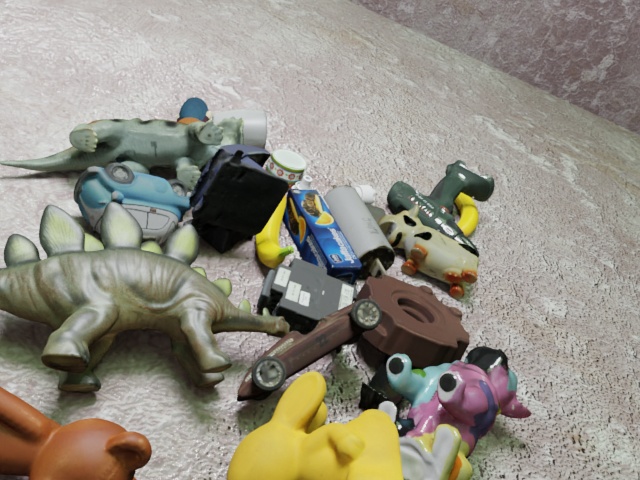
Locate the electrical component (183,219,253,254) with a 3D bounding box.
[{"bbox_3d":[-0.160,-0.019,0.832,0.075,0.047,0.119,35,37,16],"label":"electrical component"}]

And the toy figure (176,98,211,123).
[{"bbox_3d":[-0.246,-0.221,1.041,0.057,0.064,0.154,48,24,-38],"label":"toy figure"}]

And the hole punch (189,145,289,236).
[{"bbox_3d":[-0.125,-0.081,0.786,0.115,0.142,0.092,16,34,-38],"label":"hole punch"}]

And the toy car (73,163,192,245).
[{"bbox_3d":[-0.262,-0.035,0.761,0.161,0.109,0.103,12,58,-36],"label":"toy car"}]

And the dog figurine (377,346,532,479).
[{"bbox_3d":[0.176,0.221,0.664,0.109,0.191,0.219,1,-16,45],"label":"dog figurine"}]

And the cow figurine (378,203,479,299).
[{"bbox_3d":[0.194,0.009,0.972,0.195,0.085,0.127,26,41,7],"label":"cow figurine"}]

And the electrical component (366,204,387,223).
[{"bbox_3d":[0.105,-0.040,1.038,0.094,0.021,0.063,15,36,-14],"label":"electrical component"}]

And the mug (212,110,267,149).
[{"bbox_3d":[-0.165,-0.229,1.081,0.107,0.080,0.110,0,45,-16],"label":"mug"}]

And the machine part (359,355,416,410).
[{"bbox_3d":[0.104,0.189,0.722,0.084,0.039,0.139,44,38,19],"label":"machine part"}]

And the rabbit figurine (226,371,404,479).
[{"bbox_3d":[-0.007,0.220,0.550,0.173,0.121,0.162,-2,49,0],"label":"rabbit figurine"}]

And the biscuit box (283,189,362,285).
[{"bbox_3d":[-0.002,-0.003,0.890,0.059,0.062,0.203,0,41,-30],"label":"biscuit box"}]

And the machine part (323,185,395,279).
[{"bbox_3d":[0.063,-0.016,0.932,0.079,0.079,0.243,4,39,-27],"label":"machine part"}]

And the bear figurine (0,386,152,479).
[{"bbox_3d":[-0.253,0.191,0.445,0.196,0.120,0.132,29,38,-2],"label":"bear figurine"}]

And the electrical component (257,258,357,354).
[{"bbox_3d":[-0.018,0.088,0.765,0.134,0.058,0.115,22,33,-3],"label":"electrical component"}]

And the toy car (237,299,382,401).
[{"bbox_3d":[-0.013,0.128,0.643,0.202,0.089,0.053,-26,79,-23],"label":"toy car"}]

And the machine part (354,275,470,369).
[{"bbox_3d":[0.132,0.117,0.785,0.179,0.056,0.179,21,22,-9],"label":"machine part"}]

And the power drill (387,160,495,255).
[{"bbox_3d":[0.268,-0.064,1.092,0.232,0.085,0.207,36,61,26],"label":"power drill"}]

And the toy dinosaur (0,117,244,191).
[{"bbox_3d":[-0.275,-0.148,0.883,0.405,0.131,0.192,4,14,-12],"label":"toy dinosaur"}]

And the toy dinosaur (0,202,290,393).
[{"bbox_3d":[-0.243,0.060,0.589,0.471,0.105,0.199,11,51,-28],"label":"toy dinosaur"}]
